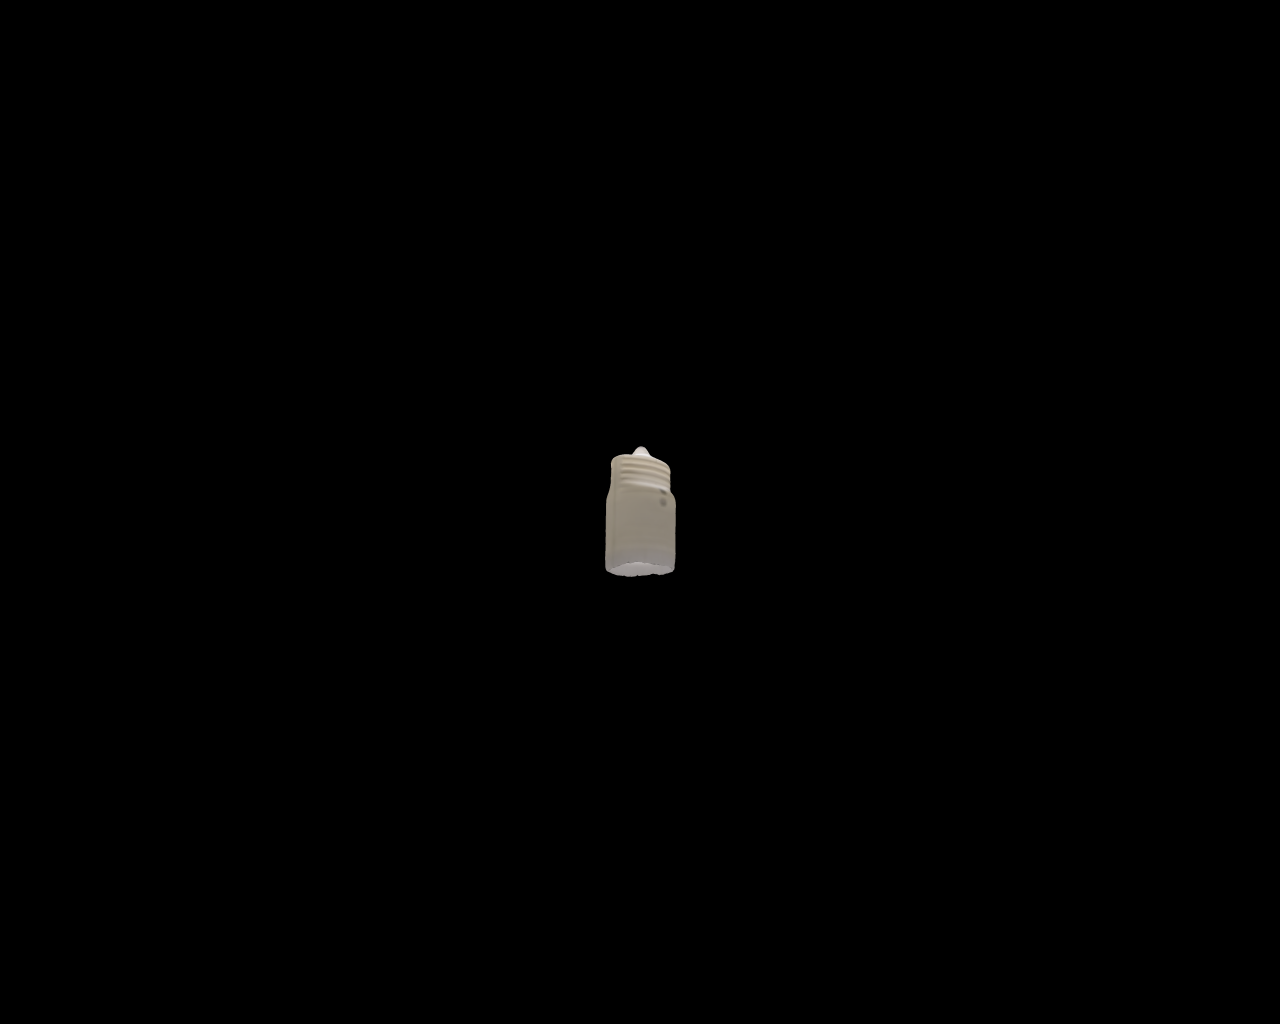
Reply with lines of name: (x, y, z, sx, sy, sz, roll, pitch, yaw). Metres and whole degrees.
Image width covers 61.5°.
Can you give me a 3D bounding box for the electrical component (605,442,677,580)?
electrical component: (0.001, -0.003, 0.650, 0.043, 0.081, 0.043, 0, -15, 0)
